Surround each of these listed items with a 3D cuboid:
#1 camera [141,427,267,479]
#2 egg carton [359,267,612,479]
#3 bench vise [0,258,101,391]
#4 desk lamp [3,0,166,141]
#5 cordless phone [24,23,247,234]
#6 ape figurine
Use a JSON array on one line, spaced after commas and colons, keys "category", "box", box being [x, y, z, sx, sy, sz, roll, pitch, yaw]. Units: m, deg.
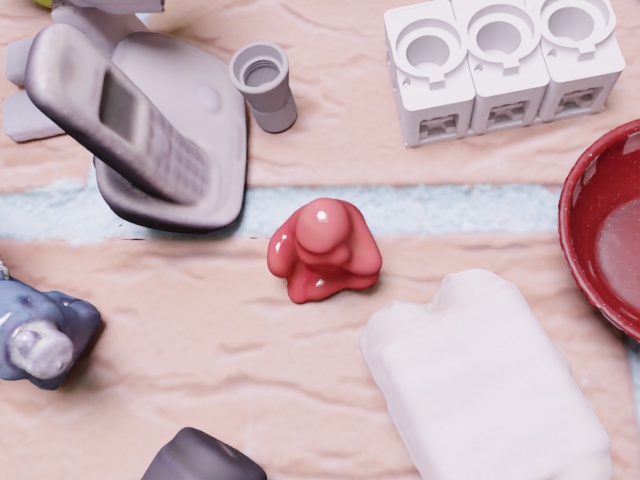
[{"category": "camera", "box": [-0.076, 0.185, 0.310, 0.143, 0.101, 0.137, 26, 75, 17]}, {"category": "egg carton", "box": [0.095, 0.094, 0.336, 0.107, 0.069, 0.150, -26, 68, -2]}, {"category": "bench vise", "box": [-0.242, 0.010, 0.335, 0.207, 0.220, 0.121, 5, 70, 10]}, {"category": "desk lamp", "box": [-0.184, -0.176, 0.401, 0.203, 0.214, 0.118, -12, 68, 4]}, {"category": "cordless phone", "box": [-0.114, -0.094, 0.375, 0.094, 0.185, 0.147, -6, 69, 6]}, {"category": "ape figurine", "box": [0.003, 0.001, 0.372, 0.077, 0.092, 0.076, 23, 74, 16]}]
